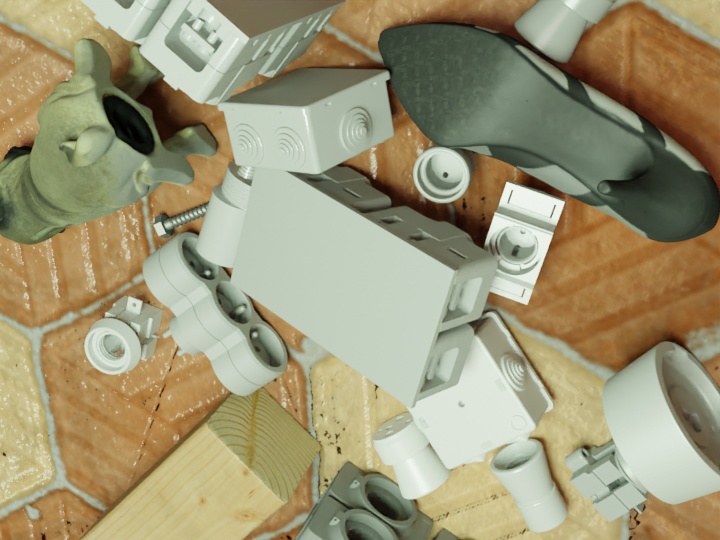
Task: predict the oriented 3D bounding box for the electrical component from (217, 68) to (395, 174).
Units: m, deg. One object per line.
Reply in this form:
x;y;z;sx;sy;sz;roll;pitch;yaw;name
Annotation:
-0.035;-0.104;0.747;0.100;0.100;0.048;11;121;41;electrical component

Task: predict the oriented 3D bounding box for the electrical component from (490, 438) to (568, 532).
0.135;0.170;0.837;0.044;0.044;0.065;-21;107;24;electrical component

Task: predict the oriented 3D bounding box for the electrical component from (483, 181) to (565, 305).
0.113;-0.023;0.757;0.042;0.064;0.081;21;115;10;electrical component

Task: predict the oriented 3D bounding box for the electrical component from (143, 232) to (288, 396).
-0.128;0.044;0.865;0.074;0.052;0.138;-33;97;26;electrical component

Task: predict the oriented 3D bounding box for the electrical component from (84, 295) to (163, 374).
-0.196;0.056;0.890;0.048;0.055;0.066;20;115;9;electrical component

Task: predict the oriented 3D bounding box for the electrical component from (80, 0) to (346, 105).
-0.093;-0.175;0.696;0.105;0.186;0.060;41;116;-1;electrical component

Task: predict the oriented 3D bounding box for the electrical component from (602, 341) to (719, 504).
0.215;0.111;0.755;0.060;0.108;0.108;-36;96;31;electrical component

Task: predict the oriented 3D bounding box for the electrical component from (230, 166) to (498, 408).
0.000;0.000;0.769;0.186;0.060;0.105;32;119;32;electrical component

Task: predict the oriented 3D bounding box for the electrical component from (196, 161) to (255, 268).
-0.094;-0.047;0.825;0.043;0.043;0.081;24;116;7;electrical component

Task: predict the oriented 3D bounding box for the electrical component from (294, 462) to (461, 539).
0.040;0.245;0.859;0.186;0.105;0.060;35;116;2;electrical component

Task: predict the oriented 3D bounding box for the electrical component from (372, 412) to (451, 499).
0.040;0.147;0.856;0.045;0.045;0.055;-25;100;24;electrical component

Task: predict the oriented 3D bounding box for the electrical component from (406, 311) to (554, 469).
0.084;0.093;0.814;0.100;0.048;0.099;-32;93;29;electrical component

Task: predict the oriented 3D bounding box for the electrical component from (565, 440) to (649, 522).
0.197;0.152;0.808;0.066;0.048;0.055;46;124;-3;electrical component

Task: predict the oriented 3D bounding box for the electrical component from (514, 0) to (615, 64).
0.135;-0.170;0.705;0.045;0.045;0.055;38;116;1;electrical component

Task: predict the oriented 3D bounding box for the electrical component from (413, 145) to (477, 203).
0.062;-0.073;0.764;0.040;0.046;0.040;6;112;15;electrical component
